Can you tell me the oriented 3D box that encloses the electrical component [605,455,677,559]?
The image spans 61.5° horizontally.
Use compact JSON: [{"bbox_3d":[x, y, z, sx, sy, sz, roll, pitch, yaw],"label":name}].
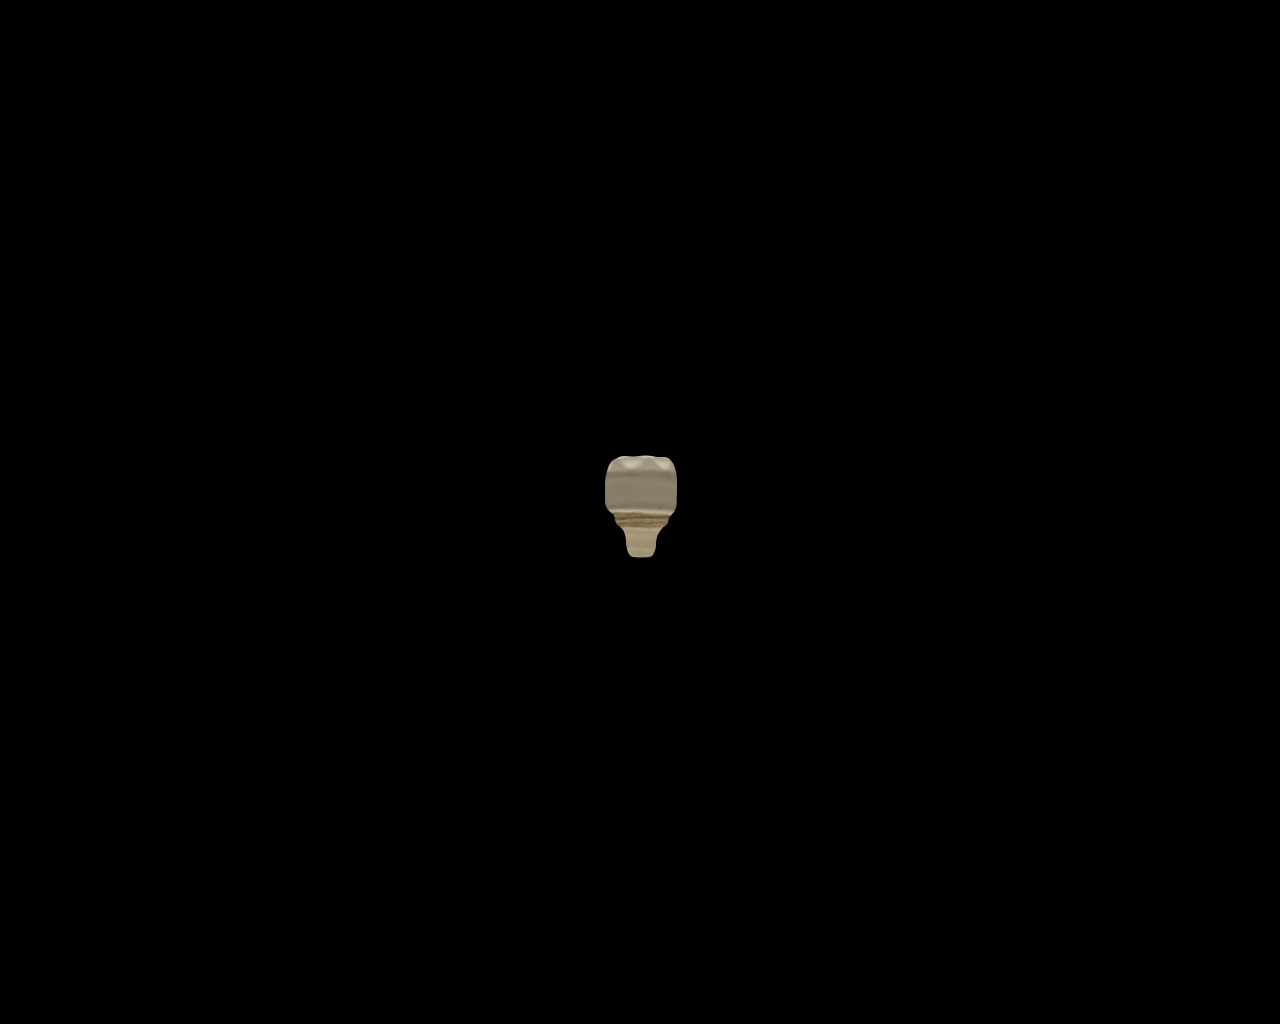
[{"bbox_3d":[0.001,-0.003,0.650,0.043,0.062,0.043,0,-4,0],"label":"electrical component"}]
